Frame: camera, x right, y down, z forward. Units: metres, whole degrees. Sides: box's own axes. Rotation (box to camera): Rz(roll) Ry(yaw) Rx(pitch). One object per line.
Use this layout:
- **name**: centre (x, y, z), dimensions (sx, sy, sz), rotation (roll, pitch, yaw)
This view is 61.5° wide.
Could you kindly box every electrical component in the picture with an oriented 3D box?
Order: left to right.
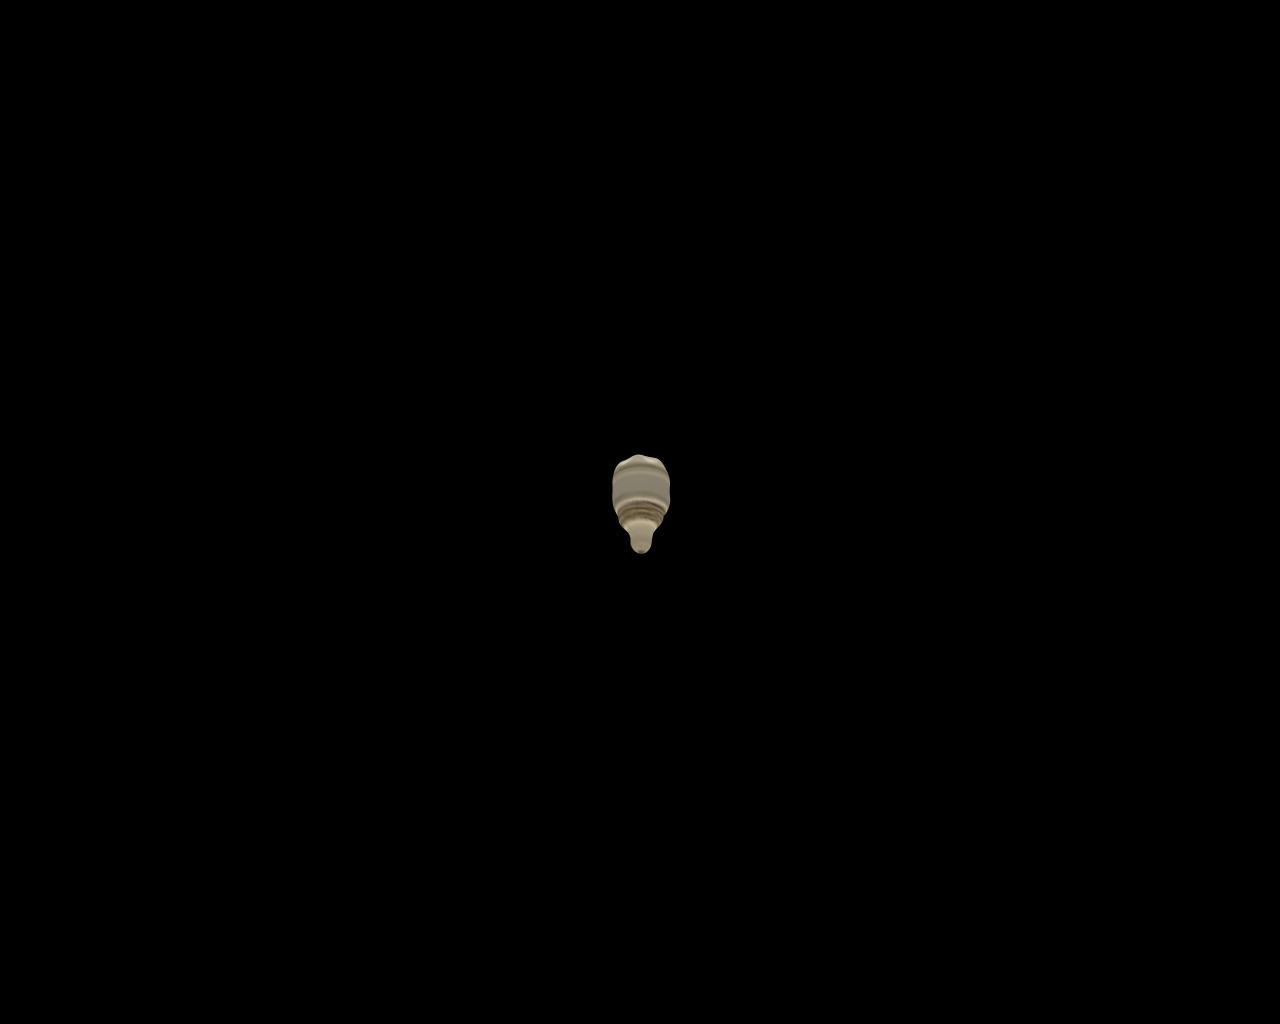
- **electrical component**: centre (0.001, -0.003, 0.650), dimensions (0.035, 0.061, 0.035), rotation (0, -29, 0)
